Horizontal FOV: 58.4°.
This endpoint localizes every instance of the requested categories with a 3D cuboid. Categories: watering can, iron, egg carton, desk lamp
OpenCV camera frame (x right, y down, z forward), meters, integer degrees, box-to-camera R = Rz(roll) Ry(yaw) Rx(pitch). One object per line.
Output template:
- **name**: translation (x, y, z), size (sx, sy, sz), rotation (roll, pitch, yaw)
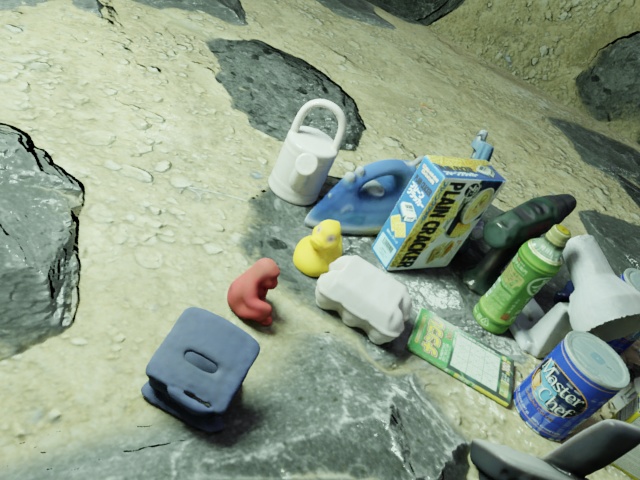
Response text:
- **watering can**: translation (-0.016, -0.162, 1.043), size (0.101, 0.194, 0.172), rotation (9, 39, -24)
- **iron**: translation (0.093, -0.095, 1.076), size (0.259, 0.141, 0.118), rotation (-12, 50, -42)
- **egg carton**: translation (0.069, 0.090, 0.887), size (0.150, 0.069, 0.107), rotation (32, 35, 7)
- **desk lamp**: translation (0.425, 0.110, 0.972), size (0.118, 0.213, 0.203), rotation (6, 40, -27)

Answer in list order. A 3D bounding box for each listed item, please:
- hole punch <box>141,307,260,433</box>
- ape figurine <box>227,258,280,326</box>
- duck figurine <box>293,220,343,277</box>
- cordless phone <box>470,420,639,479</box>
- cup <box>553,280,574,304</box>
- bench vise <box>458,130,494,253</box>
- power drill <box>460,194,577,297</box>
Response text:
- **hole punch**: translation (-0.135, 0.148, 0.659), size (0.108, 0.091, 0.101), rotation (28, 35, 1)
- **ape figurine**: translation (-0.084, 0.065, 0.797), size (0.076, 0.092, 0.078), rotation (25, 35, -2)
- **duck figurine**: translation (0.009, 0.003, 0.943), size (0.077, 0.086, 0.105), rotation (38, 36, 15)
- **cordless phone**: translation (0.289, 0.263, 0.711), size (0.148, 0.185, 0.094), rotation (19, 36, -12)
- **cup**: translation (0.469, 0.134, 1.074), size (0.118, 0.095, 0.091), rotation (10, 38, -23)
- **bench vise**: translation (0.301, -0.095, 1.146), size (0.122, 0.219, 0.207), rotation (-1, 43, -34)
- **power drill**: translation (0.362, 0.006, 1.068), size (0.230, 0.208, 0.075), rotation (-12, 50, -42)
